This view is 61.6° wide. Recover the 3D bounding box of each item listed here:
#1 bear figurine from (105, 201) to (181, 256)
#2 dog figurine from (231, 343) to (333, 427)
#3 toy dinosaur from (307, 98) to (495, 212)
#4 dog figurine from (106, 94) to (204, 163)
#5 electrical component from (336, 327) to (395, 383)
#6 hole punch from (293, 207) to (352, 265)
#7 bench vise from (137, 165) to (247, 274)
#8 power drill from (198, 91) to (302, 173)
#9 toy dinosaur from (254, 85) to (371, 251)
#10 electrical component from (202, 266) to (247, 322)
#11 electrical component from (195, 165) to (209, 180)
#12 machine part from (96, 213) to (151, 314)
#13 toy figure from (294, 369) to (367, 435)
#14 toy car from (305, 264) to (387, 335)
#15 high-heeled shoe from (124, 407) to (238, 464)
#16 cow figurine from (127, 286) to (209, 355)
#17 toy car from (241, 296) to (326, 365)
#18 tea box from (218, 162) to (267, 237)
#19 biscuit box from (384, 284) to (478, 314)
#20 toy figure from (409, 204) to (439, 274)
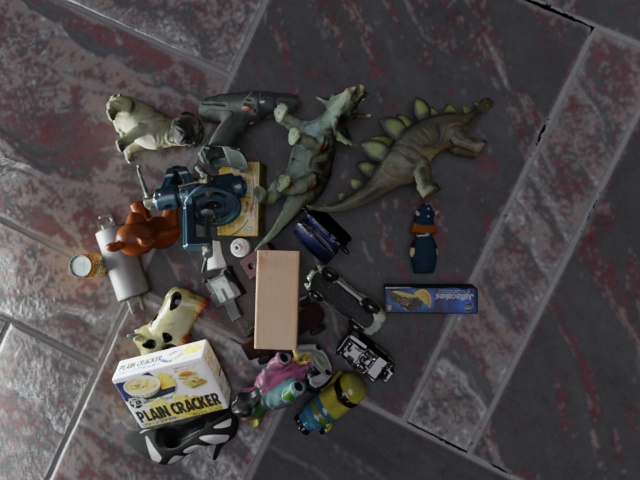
[{"bbox_3d":[-0.390,-0.032,1.185,0.120,0.196,0.132,-10,89,9],"label":"bear figurine"},{"bbox_3d":[-0.095,0.333,1.207,0.219,0.191,0.108,-45,66,33],"label":"dog figurine"},{"bbox_3d":[0.192,-0.177,1.167,0.471,0.105,0.198,-40,79,-7],"label":"toy dinosaur"},{"bbox_3d":[-0.378,-0.279,1.241,0.191,0.121,0.172,-19,92,-8],"label":"dog figurine"},{"bbox_3d":[0.103,0.254,1.177,0.134,0.115,0.058,37,96,6],"label":"electrical component"},{"bbox_3d":[-0.002,-0.004,1.190,0.092,0.116,0.142,-43,86,13],"label":"hole punch"},{"bbox_3d":[-0.260,-0.059,1.115,0.224,0.128,0.241,-2,51,-12],"label":"bench vise"},{"bbox_3d":[-0.169,-0.250,1.183,0.232,0.085,0.207,5,63,12],"label":"power drill"},{"bbox_3d":[-0.025,-0.162,1.181,0.131,0.192,0.404,41,117,44],"label":"toy dinosaur"},{"bbox_3d":[-0.210,0.126,1.241,0.075,0.048,0.119,-32,88,6],"label":"electrical component"},{"bbox_3d":[-0.270,-0.112,1.247,0.102,0.045,0.078,45,93,4],"label":"electrical component"},{"bbox_3d":[-0.457,0.053,1.252,0.079,0.079,0.243,-19,87,6],"label":"machine part"},{"bbox_3d":[0.026,0.367,1.198,0.180,0.089,0.082,-36,100,2],"label":"toy figure"},{"bbox_3d":[0.055,0.133,1.203,0.202,0.056,0.073,37,104,13],"label":"toy car"},{"bbox_3d":[-0.316,0.431,1.229,0.249,0.086,0.145,13,107,-9],"label":"high-heeled shoe"},{"bbox_3d":[-0.355,0.197,1.239,0.127,0.085,0.195,29,96,-1],"label":"cow figurine"},{"bbox_3d":[-0.083,0.206,1.226,0.202,0.053,0.089,-31,93,1],"label":"toy car"},{"bbox_3d":[-0.176,-0.092,1.225,0.098,0.068,0.169,3,91,9],"label":"tea box"},{"bbox_3d":[0.243,0.129,1.187,0.203,0.063,0.059,-1,92,6],"label":"biscuit box"},{"bbox_3d":[0.228,-0.003,1.190,0.058,0.064,0.154,-3,85,43],"label":"toy figure"}]
